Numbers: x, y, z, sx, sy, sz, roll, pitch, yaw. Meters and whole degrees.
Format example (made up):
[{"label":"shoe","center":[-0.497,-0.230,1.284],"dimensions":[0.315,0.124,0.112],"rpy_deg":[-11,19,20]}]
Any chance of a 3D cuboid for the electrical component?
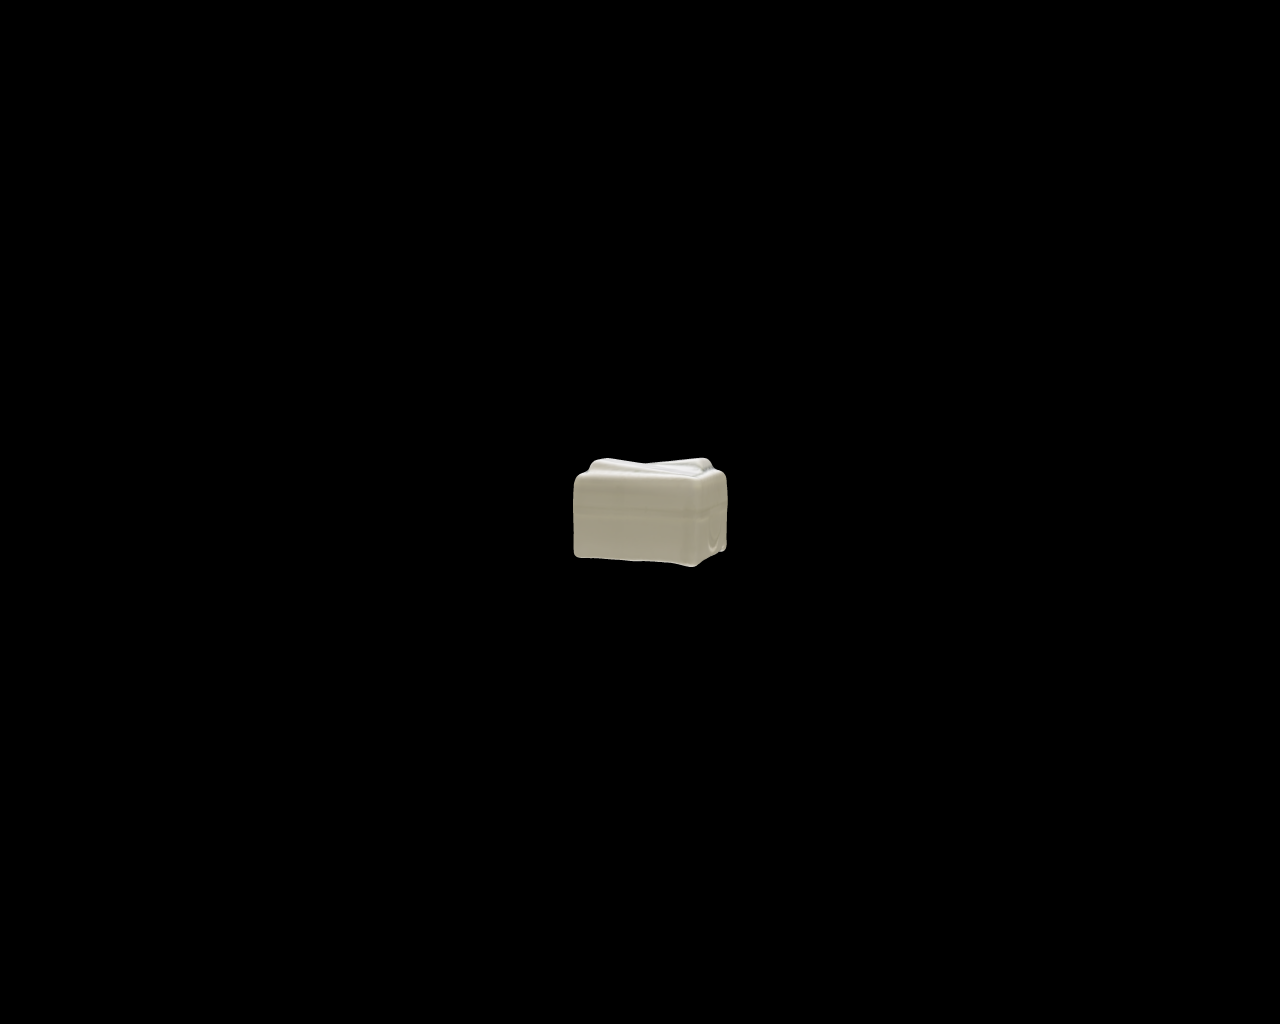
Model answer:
[{"label":"electrical component","center":[0.001,-0.003,0.650],"dimensions":[0.096,0.061,0.062],"rpy_deg":[3,8,22]}]
